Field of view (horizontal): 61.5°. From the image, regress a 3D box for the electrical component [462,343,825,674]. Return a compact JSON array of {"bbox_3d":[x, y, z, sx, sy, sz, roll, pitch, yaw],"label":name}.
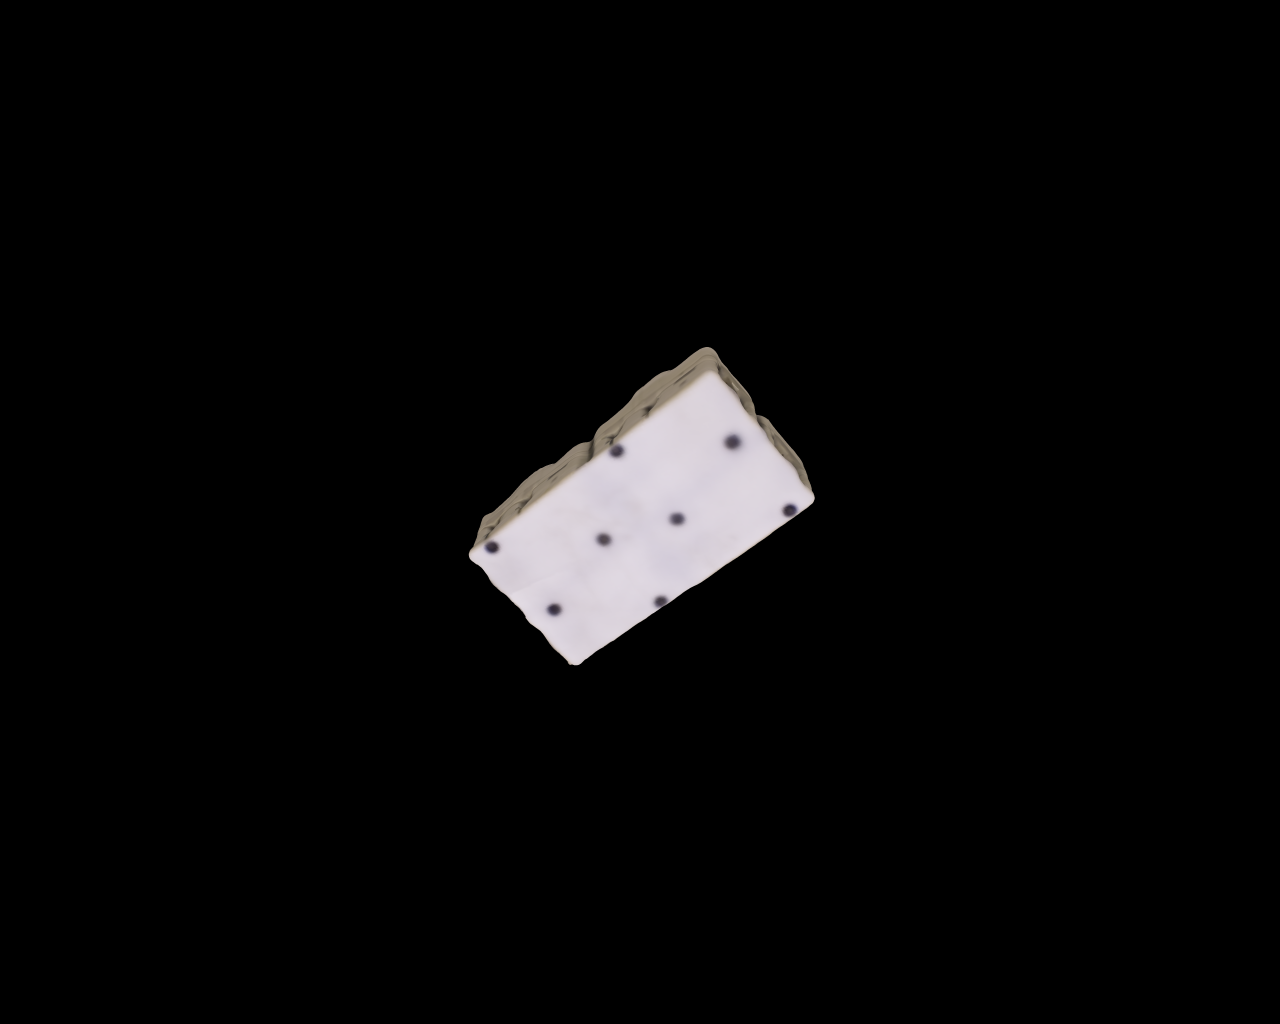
[{"bbox_3d":[0.001,-0.003,0.650,0.186,0.105,0.060,-36,19,15],"label":"electrical component"}]
